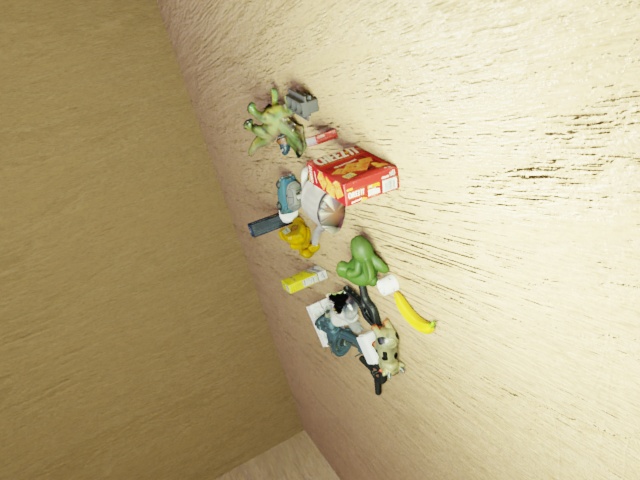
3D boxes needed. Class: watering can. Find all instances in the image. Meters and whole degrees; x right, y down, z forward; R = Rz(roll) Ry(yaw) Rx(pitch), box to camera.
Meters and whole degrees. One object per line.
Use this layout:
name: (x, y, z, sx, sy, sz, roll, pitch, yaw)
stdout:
watering can: (0.005, -0.090, 1.791, 0.105, 0.340, 0.228, -22, 33, -20)

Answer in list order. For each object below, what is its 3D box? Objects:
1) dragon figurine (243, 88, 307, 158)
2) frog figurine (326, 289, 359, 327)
dragon figurine: (-0.151, -0.384, 1.864, 0.124, 0.245, 0.401, -34, -21, -32)
frog figurine: (0.093, 0.269, 1.955, 0.124, 0.156, 0.139, -42, 48, -20)
